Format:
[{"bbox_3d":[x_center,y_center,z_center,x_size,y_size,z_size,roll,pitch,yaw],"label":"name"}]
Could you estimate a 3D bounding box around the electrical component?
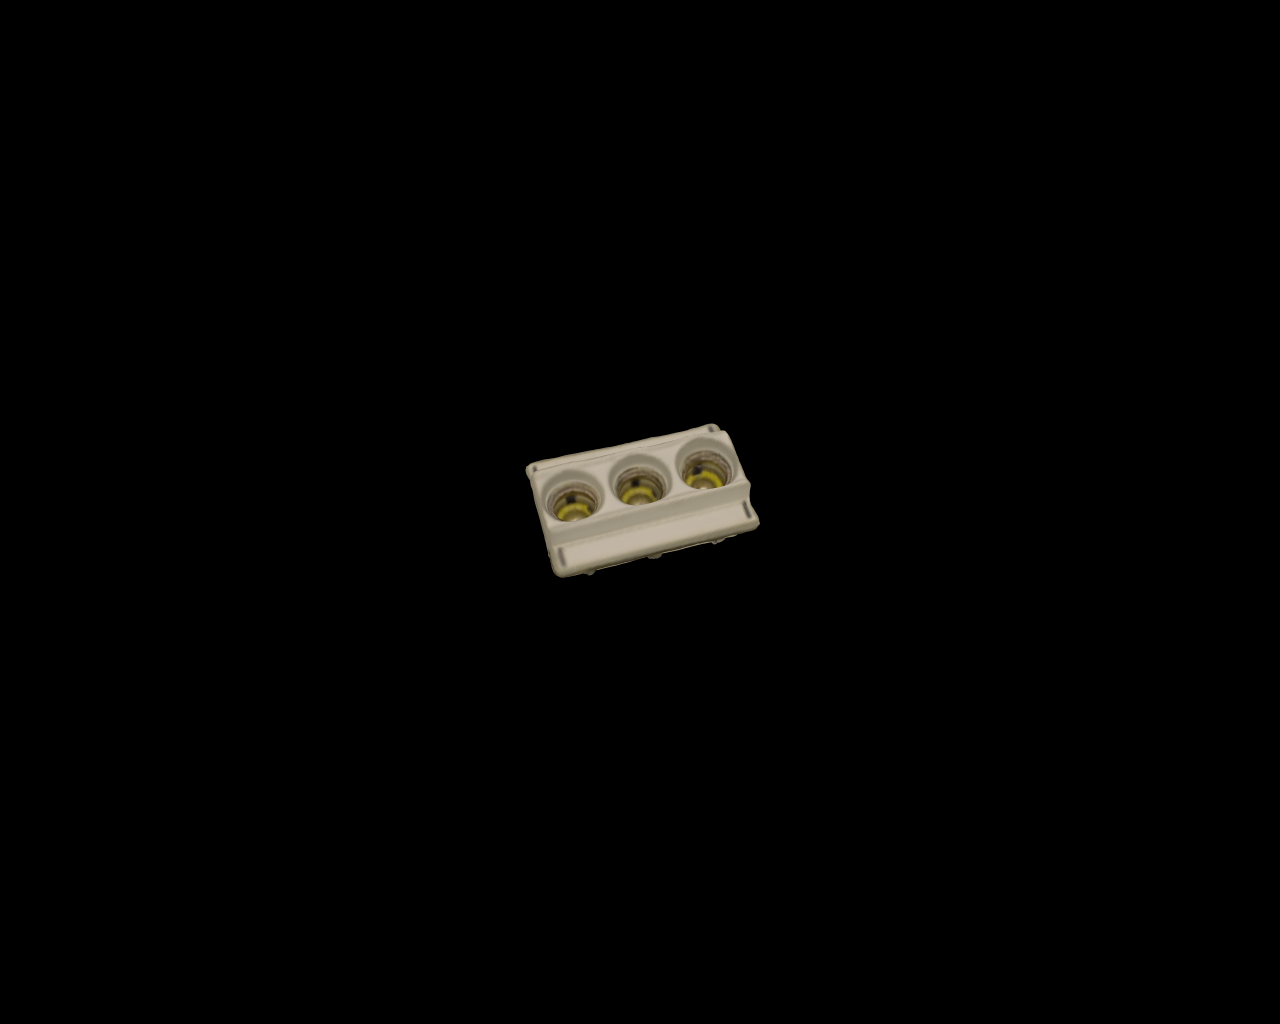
[{"bbox_3d":[0.001,-0.003,0.650,0.121,0.079,0.063,-14,-32,-9],"label":"electrical component"}]
